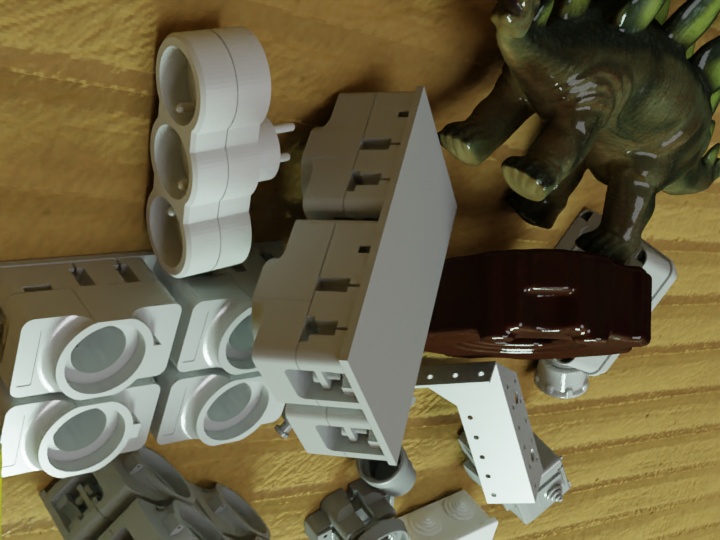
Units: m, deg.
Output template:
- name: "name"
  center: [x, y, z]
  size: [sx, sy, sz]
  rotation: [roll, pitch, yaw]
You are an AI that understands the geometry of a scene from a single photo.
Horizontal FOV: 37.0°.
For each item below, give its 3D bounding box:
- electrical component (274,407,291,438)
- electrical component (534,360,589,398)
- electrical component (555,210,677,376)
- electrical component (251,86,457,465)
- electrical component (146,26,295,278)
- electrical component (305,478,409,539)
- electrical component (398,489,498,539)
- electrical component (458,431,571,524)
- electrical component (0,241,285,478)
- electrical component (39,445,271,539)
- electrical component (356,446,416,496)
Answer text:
- name: "electrical component"
  center: [-0.030, 0.085, 0.750]
  size: [0.078, 0.040, 0.040]
  rotation: [-48, 142, 3]
- name: "electrical component"
  center: [0.176, 0.076, 0.930]
  size: [0.048, 0.048, 0.062]
  rotation: [-21, 128, -29]
- name: "electrical component"
  center: [0.188, 0.019, 0.861]
  size: [0.057, 0.078, 0.113]
  rotation: [20, 109, -46]
- name: "electrical component"
  center: [0.000, 0.000, 0.609]
  size: [0.105, 0.060, 0.186]
  rotation: [68, 31, -49]
- name: "electrical component"
  center: [-0.067, -0.063, 0.573]
  size: [0.074, 0.052, 0.138]
  rotation: [-15, 132, -33]
- name: "electrical component"
  center: [0.003, 0.213, 0.880]
  size: [0.078, 0.057, 0.058]
  rotation: [-22, 136, -27]
- name: "electrical component"
  center: [0.070, 0.257, 0.988]
  size: [0.100, 0.048, 0.099]
  rotation: [-15, 133, -33]
- name: "electrical component"
  center: [0.136, 0.174, 0.935]
  size: [0.061, 0.096, 0.061]
  rotation: [-38, 141, -10]
- name: "electrical component"
  center: [-0.120, 0.049, 0.619]
  size: [0.186, 0.060, 0.105]
  rotation: [-6, 127, -39]
- name: "electrical component"
  center: [-0.110, 0.188, 0.715]
  size: [0.060, 0.105, 0.186]
  rotation: [-46, 142, 0]
- name: "electrical component"
  center: [0.023, 0.159, 0.866]
  size: [0.040, 0.040, 0.046]
  rotation: [-42, 147, -5]
